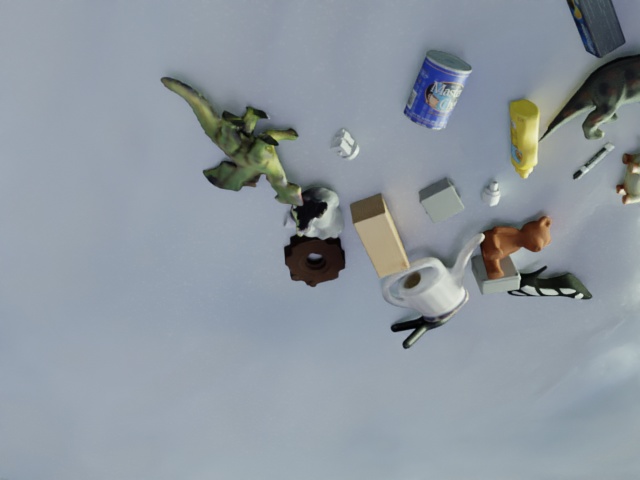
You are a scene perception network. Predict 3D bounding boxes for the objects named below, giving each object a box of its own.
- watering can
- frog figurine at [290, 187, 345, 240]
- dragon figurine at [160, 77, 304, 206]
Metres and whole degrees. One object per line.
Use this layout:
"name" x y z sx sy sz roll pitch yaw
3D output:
"watering can" 0.349 0.118 1.467 0.344 0.106 0.221 -30 124 25
"frog figurine" 0.004 -0.067 1.332 0.159 0.124 0.136 6 114 -59
"dragon figurine" -0.206 -0.201 1.210 0.409 0.125 0.238 27 130 -11
